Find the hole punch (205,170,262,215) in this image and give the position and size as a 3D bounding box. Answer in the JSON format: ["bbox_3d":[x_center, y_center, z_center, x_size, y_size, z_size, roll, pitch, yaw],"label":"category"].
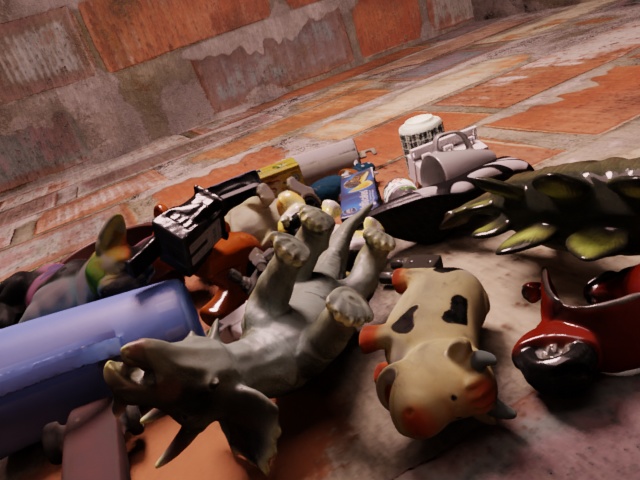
[{"bbox_3d":[-0.136,-0.049,0.918,0.142,0.115,0.092,-23,34,-6],"label":"hole punch"}]

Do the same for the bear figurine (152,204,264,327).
[{"bbox_3d":[-0.178,0.025,0.743,0.196,0.120,0.132,13,33,26],"label":"bear figurine"}]

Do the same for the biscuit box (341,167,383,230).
[{"bbox_3d":[0.068,-0.052,0.846,0.059,0.062,0.203,-16,22,9],"label":"biscuit box"}]

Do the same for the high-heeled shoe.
[{"bbox_3d":[0.183,-0.071,0.755,0.249,0.086,0.145,-1,39,3],"label":"high-heeled shoe"}]

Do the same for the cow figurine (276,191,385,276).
[{"bbox_3d":[-0.002,-0.001,0.717,0.168,0.068,0.098,24,57,23],"label":"cow figurine"}]

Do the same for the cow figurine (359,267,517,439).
[{"bbox_3d":[0.104,0.092,0.466,0.127,0.085,0.195,-12,21,31],"label":"cow figurine"}]

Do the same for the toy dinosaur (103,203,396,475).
[{"bbox_3d":[-0.021,0.078,0.532,0.131,0.192,0.405,36,21,10],"label":"toy dinosaur"}]

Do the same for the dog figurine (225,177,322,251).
[{"bbox_3d":[-0.098,-0.012,0.858,0.191,0.121,0.172,-22,-19,39],"label":"dog figurine"}]

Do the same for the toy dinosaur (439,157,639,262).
[{"bbox_3d":[0.273,-0.029,0.491,0.198,0.105,0.472,-12,3,-33],"label":"toy dinosaur"}]

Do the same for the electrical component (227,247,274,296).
[{"bbox_3d":[-0.054,0.049,0.673,0.078,0.102,0.045,-50,27,-9],"label":"electrical component"}]

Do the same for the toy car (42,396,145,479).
[{"bbox_3d":[-0.189,0.206,0.457,0.089,0.053,0.202,-20,26,-16],"label":"toy car"}]

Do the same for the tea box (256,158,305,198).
[{"bbox_3d":[-0.109,-0.076,0.993,0.170,0.098,0.068,-20,23,-8],"label":"tea box"}]

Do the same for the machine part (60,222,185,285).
[{"bbox_3d":[-0.334,0.049,0.893,0.201,0.087,0.201,-30,25,-30],"label":"machine part"}]

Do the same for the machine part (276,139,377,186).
[{"bbox_3d":[-0.002,-0.149,1.106,0.243,0.079,0.079,-18,22,2],"label":"machine part"}]

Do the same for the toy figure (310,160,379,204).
[{"bbox_3d":[0.042,-0.102,0.990,0.154,0.064,0.057,-28,-14,-33],"label":"toy figure"}]

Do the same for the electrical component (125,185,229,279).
[{"bbox_3d":[-0.156,0.002,0.599,0.048,0.074,0.119,28,51,16],"label":"electrical component"}]

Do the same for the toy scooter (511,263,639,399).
[{"bbox_3d":[0.241,0.057,0.451,0.184,0.075,0.135,-20,20,7],"label":"toy scooter"}]

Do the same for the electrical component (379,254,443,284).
[{"bbox_3d":[0.121,0.038,0.648,0.094,0.021,0.063,-2,27,36],"label":"electrical component"}]

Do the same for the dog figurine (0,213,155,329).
[{"bbox_3d":[-0.309,0.051,0.704,0.219,0.108,0.192,-49,50,2],"label":"dog figurine"}]

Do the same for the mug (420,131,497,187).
[{"bbox_3d":[0.217,-0.114,0.832,0.107,0.109,0.081,-14,2,-17],"label":"mug"}]
